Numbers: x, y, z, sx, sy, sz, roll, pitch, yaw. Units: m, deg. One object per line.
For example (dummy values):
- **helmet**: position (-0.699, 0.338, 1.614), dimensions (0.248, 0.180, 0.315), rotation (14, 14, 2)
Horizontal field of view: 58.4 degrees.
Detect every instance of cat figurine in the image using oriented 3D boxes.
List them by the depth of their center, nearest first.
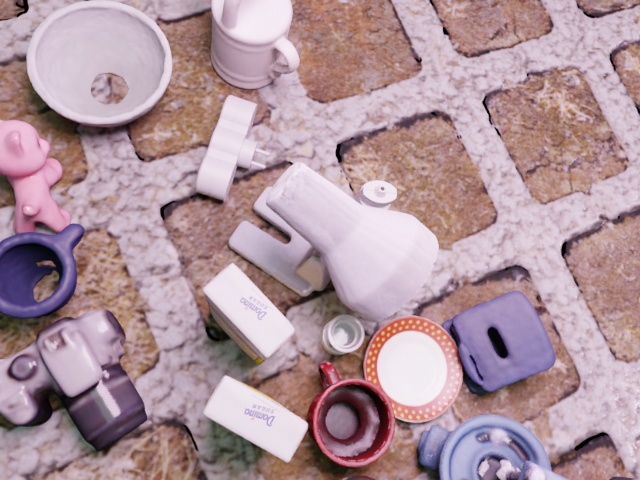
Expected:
- **cat figurine**: position (-0.335, -0.077, 0.646), dimensions (0.067, 0.117, 0.128), rotation (-14, 78, -14)

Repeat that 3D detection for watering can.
- **watering can**: position (-0.091, -0.284, 0.711), dimensions (0.173, 0.194, 0.101), rotation (26, 72, -3)

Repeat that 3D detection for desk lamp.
- **desk lamp**: position (0.006, 0.002, 0.643), dimensions (0.203, 0.213, 0.118), rotation (33, 71, -1)

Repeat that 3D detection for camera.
- **camera**: position (-0.259, 0.160, 0.606), dimensions (0.143, 0.100, 0.137), rotation (-32, 83, -17)

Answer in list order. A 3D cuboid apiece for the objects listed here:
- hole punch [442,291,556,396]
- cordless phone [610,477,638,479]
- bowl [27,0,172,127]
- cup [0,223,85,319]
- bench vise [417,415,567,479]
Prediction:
- **hole punch**: position (0.222, 0.130, 0.716), dimensions (0.101, 0.091, 0.108), rotation (-22, 80, -16)
- **cordless phone**: position (0.373, 0.349, 0.638), dimensions (0.094, 0.185, 0.147), rotation (14, 73, -7)
- **bowl**: position (-0.268, -0.208, 0.717), dimensions (0.167, 0.074, 0.167), rotation (3, 75, -11)
- **cup**: position (-0.301, 0.035, 0.634), dimensions (0.091, 0.095, 0.118), rotation (38, 71, 1)
- **bench vise**: position (0.231, 0.257, 0.616), dimensions (0.207, 0.219, 0.121), rotation (10, 73, -8)
